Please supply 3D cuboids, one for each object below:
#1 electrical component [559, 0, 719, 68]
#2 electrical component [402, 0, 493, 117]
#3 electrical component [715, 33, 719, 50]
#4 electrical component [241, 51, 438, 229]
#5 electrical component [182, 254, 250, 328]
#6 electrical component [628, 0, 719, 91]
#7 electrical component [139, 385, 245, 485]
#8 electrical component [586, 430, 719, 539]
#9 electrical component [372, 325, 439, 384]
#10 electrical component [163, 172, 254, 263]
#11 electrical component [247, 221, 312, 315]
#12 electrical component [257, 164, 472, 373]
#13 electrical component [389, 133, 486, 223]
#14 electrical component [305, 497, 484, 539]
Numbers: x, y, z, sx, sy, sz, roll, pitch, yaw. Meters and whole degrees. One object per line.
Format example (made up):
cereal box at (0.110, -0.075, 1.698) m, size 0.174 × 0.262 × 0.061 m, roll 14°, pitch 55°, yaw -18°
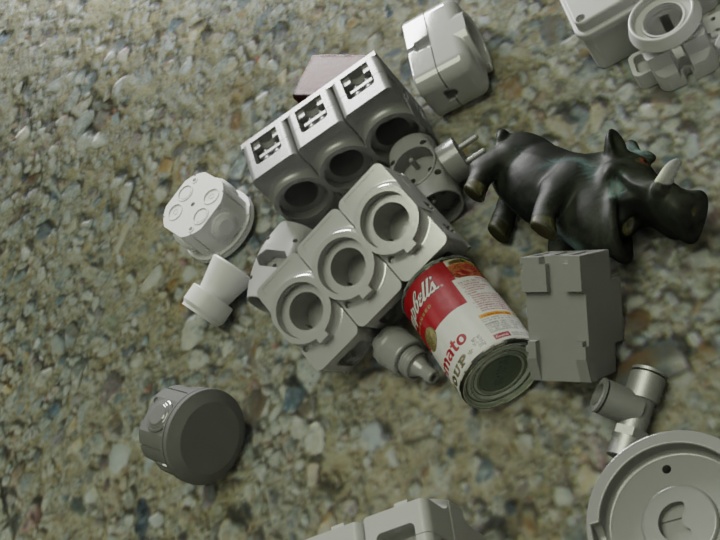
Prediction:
electrical component at (0.227, -0.232, 0.891) m, size 0.113 × 0.057 × 0.078 m, roll -28°, pitch 48°, yaw 19°
electrical component at (0.081, -0.195, 0.976) m, size 0.059 × 0.054 × 0.095 m, roll -25°, pitch 49°, yaw 21°
electrical component at (0.299, -0.150, 0.777) m, size 0.047 × 0.083 × 0.075 m, roll 50°, pitch 134°, yaw 45°
electrical component at (-0.017, -0.110, 0.967) m, size 0.150 × 0.089 × 0.061 m, roll -33°, pitch 47°, yaw 15°
electrical component at (-0.133, 0.020, 0.997) m, size 0.045 × 0.045 × 0.055 m, roll 28°, pitch 80°, yaw 44°
electrical component at (0.245, -0.183, 0.844) m, size 0.078 × 0.057 × 0.058 m, roll -24°, pitch 50°, yaw 22°
electrical component at (-0.141, 0.136, 0.902) m, size 0.051 × 0.080 × 0.080 m, roll 6°, pitch 66°, yaw 45°
electrical component at (0.199, 0.158, 0.648) m, size 0.108 × 0.060 × 0.108 m, roll -19°, pitch 52°, yaw 26°
electrical component at (0.038, 0.070, 0.845) m, size 0.035 × 0.035 × 0.061 m, roll -52°, pitch 47°, yaw -4°
electrical component at (-0.148, -0.052, 1.052) m, size 0.080 × 0.051 × 0.080 m, roll -19°, pitch 52°, yaw 26°
electrical component at (-0.053, 0.001, 0.951) m, size 0.079 × 0.043 × 0.077 m, roll 6°, pitch 66°, yaw 39°
electrical component at (0.000, 0.000, 0.865) m, size 0.150 × 0.062 × 0.089 m, roll -46°, pitch 67°, yaw 14°
electrical component at (0.071, -0.087, 0.918) m, size 0.079 × 0.044 × 0.077 m, roll -33°, pitch 47°, yaw 14°
electrical component at (0.004, 0.212, 0.735) m, size 0.150 × 0.089 × 0.061 m, roll -25°, pitch 49°, yaw 21°
